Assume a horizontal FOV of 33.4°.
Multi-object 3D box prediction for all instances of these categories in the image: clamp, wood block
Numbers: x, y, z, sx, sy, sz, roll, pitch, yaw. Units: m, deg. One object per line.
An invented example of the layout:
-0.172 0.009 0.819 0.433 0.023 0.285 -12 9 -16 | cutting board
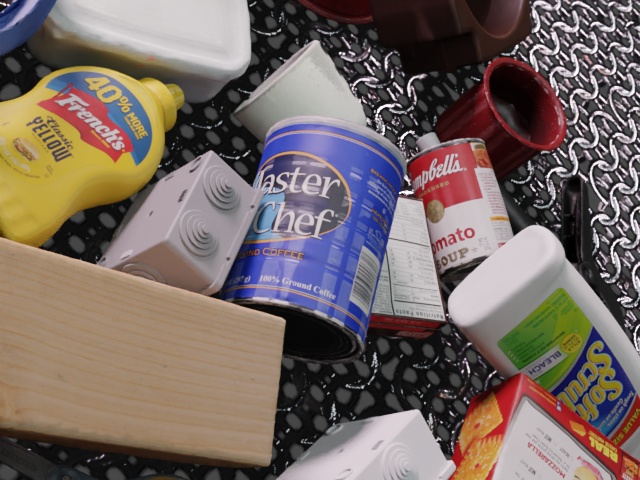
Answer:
0.225 0.030 0.945 0.164 0.036 0.210 -14 76 -47 | clamp
-0.125 0.068 0.584 0.205 0.090 0.091 20 70 -43 | wood block

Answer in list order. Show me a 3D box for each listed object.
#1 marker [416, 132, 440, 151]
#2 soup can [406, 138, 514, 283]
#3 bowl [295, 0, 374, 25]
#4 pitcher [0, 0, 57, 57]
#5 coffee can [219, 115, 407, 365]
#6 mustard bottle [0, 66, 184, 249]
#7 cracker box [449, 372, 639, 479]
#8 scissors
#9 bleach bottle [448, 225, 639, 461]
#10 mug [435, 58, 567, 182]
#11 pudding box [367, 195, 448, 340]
0.119 -0.037 0.919 0.020 0.020 0.121 -16 74 -41 | marker
0.116 -0.023 0.869 0.068 0.069 0.102 -3 72 -38 | soup can
0.017 -0.276 0.965 0.161 0.055 0.162 18 55 -28 | bowl
-0.254 -0.147 0.633 0.144 0.149 0.242 39 48 -36 | pitcher
-0.005 0.001 0.728 0.102 0.103 0.140 25 64 -22 | coffee can
-0.160 -0.065 0.703 0.096 0.058 0.191 49 46 6 | mustard bottle
0.158 0.228 0.753 0.164 0.072 0.213 37 49 -11 | cracker box
-0.143 0.159 0.609 0.201 0.016 0.096 20 53 -25 | scissors
0.214 0.108 0.835 0.250 0.103 0.068 44 12 -20 | bleach bottle
0.164 -0.102 0.949 0.117 0.082 0.093 -15 73 -41 | mug
0.045 0.017 0.819 0.089 0.039 0.113 10 60 -33 | pudding box
